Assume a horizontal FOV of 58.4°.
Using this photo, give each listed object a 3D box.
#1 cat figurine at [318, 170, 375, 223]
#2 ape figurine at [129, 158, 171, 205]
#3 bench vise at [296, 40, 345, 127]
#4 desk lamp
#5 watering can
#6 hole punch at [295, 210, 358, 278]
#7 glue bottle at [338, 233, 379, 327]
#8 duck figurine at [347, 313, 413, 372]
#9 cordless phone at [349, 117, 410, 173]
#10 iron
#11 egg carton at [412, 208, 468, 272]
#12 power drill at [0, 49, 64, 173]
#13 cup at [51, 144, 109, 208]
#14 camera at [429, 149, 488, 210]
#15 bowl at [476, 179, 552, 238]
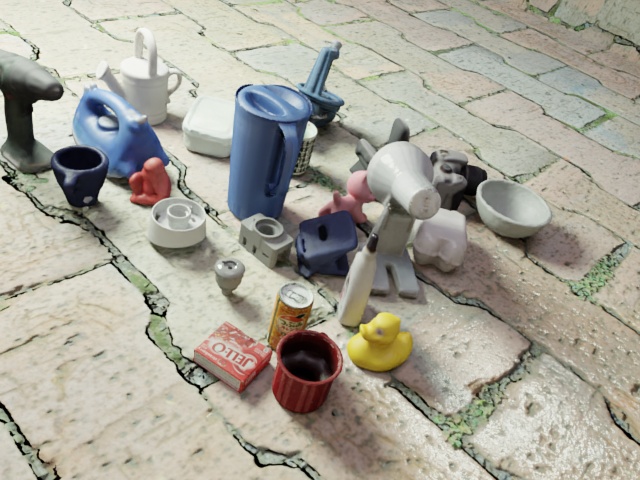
[{"bbox_3d":[0.066,-0.090,1.126,0.128,0.118,0.067,-23,53,-38],"label":"cat figurine"},{"bbox_3d":[-0.304,-0.109,1.041,0.076,0.092,0.077,-26,55,-39],"label":"ape figurine"},{"bbox_3d":[-0.005,-0.335,1.309,0.121,0.220,0.207,20,39,4],"label":"bench vise"},{"bbox_3d":[0.145,-0.042,1.021,0.118,0.213,0.203,5,40,-13],"label":"desk lamp"},{"bbox_3d":[-0.379,-0.350,1.217,0.100,0.194,0.173,33,42,20],"label":"watering can"},{"bbox_3d":[0.009,0.004,1.017,0.101,0.091,0.108,4,41,-14],"label":"hole punch"},{"bbox_3d":[0.065,0.056,0.909,0.037,0.173,0.078,10,39,-7],"label":"glue bottle"},{"bbox_3d":[0.099,0.148,0.881,0.105,0.086,0.077,0,42,-19],"label":"duck figurine"},{"bbox_3d":[0.140,-0.192,1.217,0.094,0.185,0.147,-8,45,-27],"label":"cordless phone"},{"bbox_3d":[-0.406,-0.229,1.107,0.257,0.141,0.119,36,43,23],"label":"iron"},{"bbox_3d":[0.234,-0.006,1.123,0.107,0.069,0.150,16,39,-1],"label":"egg carton"},{"bbox_3d":[-0.522,-0.231,1.016,0.229,0.208,0.076,35,43,21],"label":"power drill"},{"bbox_3d":[-0.413,-0.095,0.984,0.092,0.095,0.117,8,40,-10],"label":"cup"},{"bbox_3d":[0.307,-0.138,1.279,0.137,0.101,0.143,9,40,-9],"label":"camera"},{"bbox_3d":[0.407,-0.056,1.238,0.167,0.075,0.167,10,40,-8],"label":"bowl"}]
